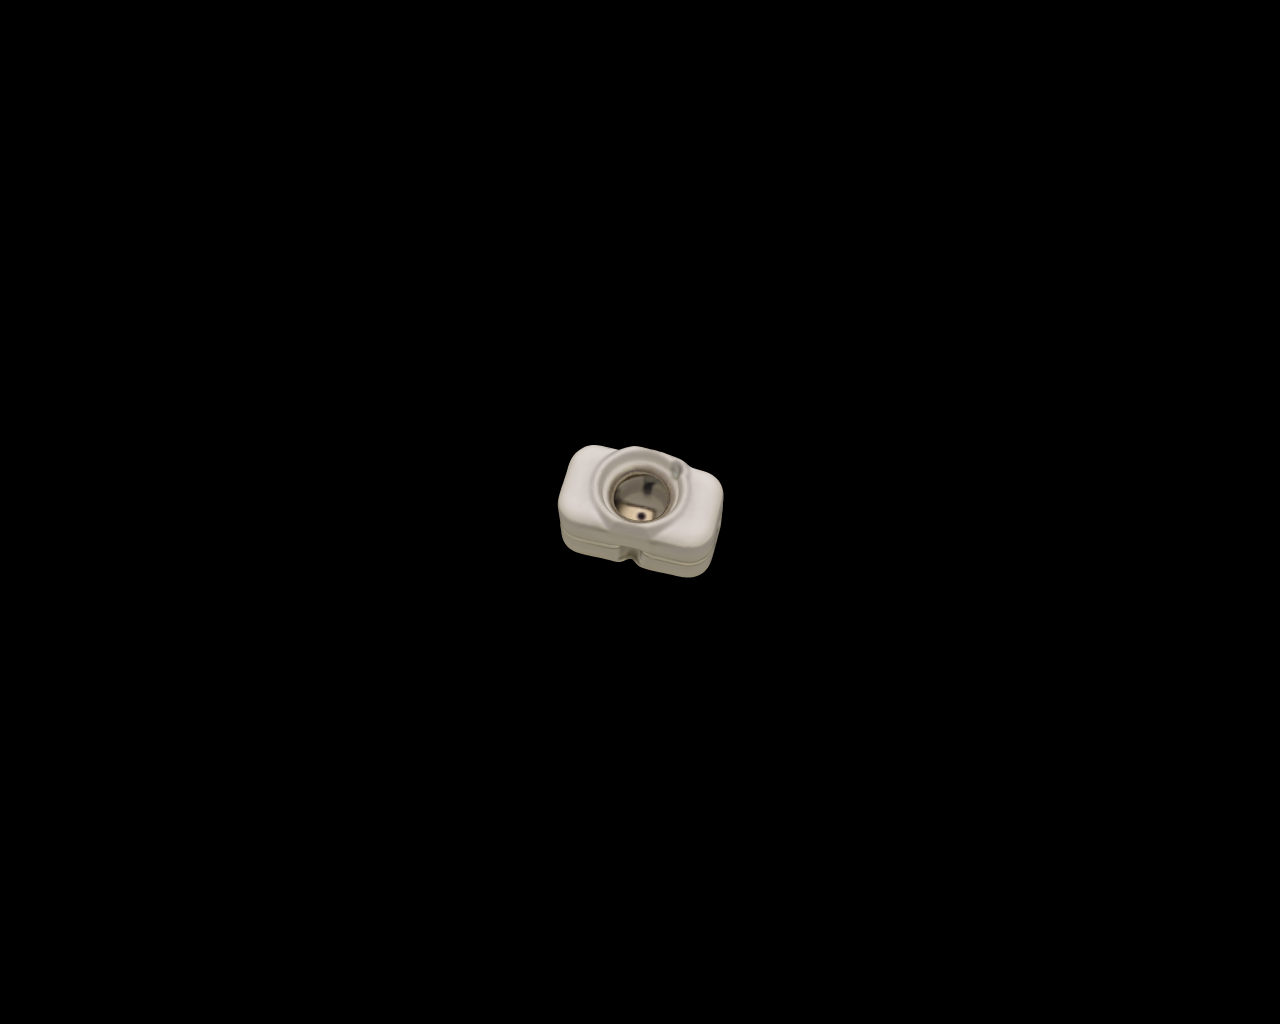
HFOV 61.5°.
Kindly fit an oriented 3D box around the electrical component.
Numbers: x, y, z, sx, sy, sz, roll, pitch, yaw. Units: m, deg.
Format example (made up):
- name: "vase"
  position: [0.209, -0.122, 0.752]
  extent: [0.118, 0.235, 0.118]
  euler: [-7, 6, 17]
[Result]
- name: "electrical component"
  position: [0.001, -0.003, 0.650]
  extent: [0.095, 0.054, 0.059]
  euler: [14, -26, 7]
